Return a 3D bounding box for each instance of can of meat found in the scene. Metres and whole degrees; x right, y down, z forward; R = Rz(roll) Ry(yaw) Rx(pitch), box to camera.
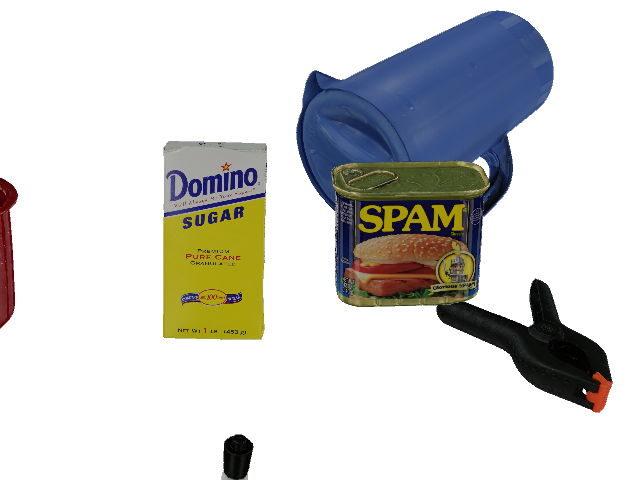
[{"bbox_3d":[0.058,-0.004,0.713,0.102,0.084,0.057,-1,24,-2],"label":"can of meat"}]

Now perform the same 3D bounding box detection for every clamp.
[{"bbox_3d":[0.197,0.085,0.930,0.120,0.039,0.172,-20,41,-31],"label":"clamp"}]

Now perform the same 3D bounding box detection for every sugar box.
[{"bbox_3d":[-0.096,0.000,0.966,0.093,0.176,0.048,1,13,-2],"label":"sugar box"}]

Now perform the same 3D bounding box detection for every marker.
[{"bbox_3d":[-0.059,0.176,0.701,0.020,0.121,0.020,6,31,-4],"label":"marker"}]

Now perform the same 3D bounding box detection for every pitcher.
[{"bbox_3d":[0.110,-0.110,0.968,0.145,0.149,0.242,22,43,39],"label":"pitcher"}]

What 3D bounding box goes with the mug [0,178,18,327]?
[{"bbox_3d":[-0.235,0.015,0.636,0.093,0.081,0.117,17,28,27],"label":"mug"}]
